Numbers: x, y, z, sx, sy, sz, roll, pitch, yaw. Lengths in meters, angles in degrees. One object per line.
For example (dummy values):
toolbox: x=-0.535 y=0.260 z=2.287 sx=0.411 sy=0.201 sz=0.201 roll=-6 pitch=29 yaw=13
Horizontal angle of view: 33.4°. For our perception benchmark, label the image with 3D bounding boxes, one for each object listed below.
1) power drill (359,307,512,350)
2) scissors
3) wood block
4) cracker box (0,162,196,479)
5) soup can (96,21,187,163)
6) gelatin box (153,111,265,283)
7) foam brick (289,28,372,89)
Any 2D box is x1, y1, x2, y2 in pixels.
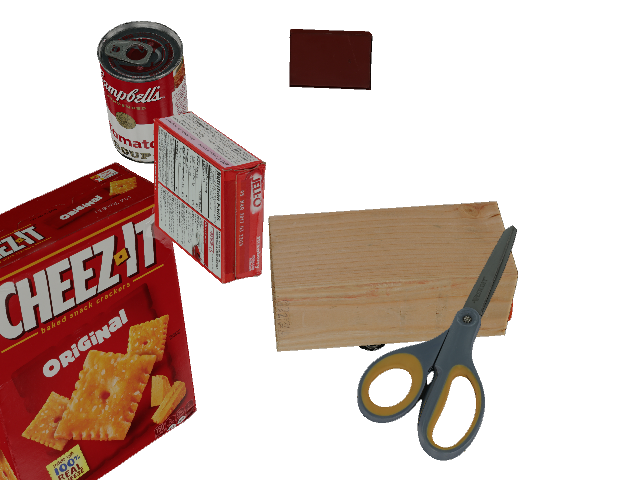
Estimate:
power drill: x=0.115 y=0.060 z=1.192 sx=0.187 sy=0.057 sz=0.184 roll=-3 pitch=28 yaw=-3
scissors: x=0.084 y=0.063 z=0.762 sx=0.096 sy=0.201 sz=0.016 roll=7 pitch=-38 yaw=10
wood block: x=0.059 y=0.032 z=0.952 sx=0.206 sy=0.091 sz=0.090 roll=-4 pitch=-43 yaw=-4
cracker box: x=-0.180 y=0.075 z=0.781 sx=0.072 sy=0.214 sz=0.163 roll=26 pitch=42 yaw=37
soup can: x=-0.145 y=-0.121 z=0.885 sx=0.068 sy=0.068 sz=0.102 roll=0 pitch=-37 yaw=-4
gelatin box: x=-0.066 y=-0.027 z=0.630 sx=0.030 sy=0.073 sz=0.089 roll=-16 pitch=33 yaw=-32
foam brick: x=0.009 y=-0.170 z=1.000 sx=0.078 sy=0.051 sz=0.053 roll=2 pitch=15 yaw=0
